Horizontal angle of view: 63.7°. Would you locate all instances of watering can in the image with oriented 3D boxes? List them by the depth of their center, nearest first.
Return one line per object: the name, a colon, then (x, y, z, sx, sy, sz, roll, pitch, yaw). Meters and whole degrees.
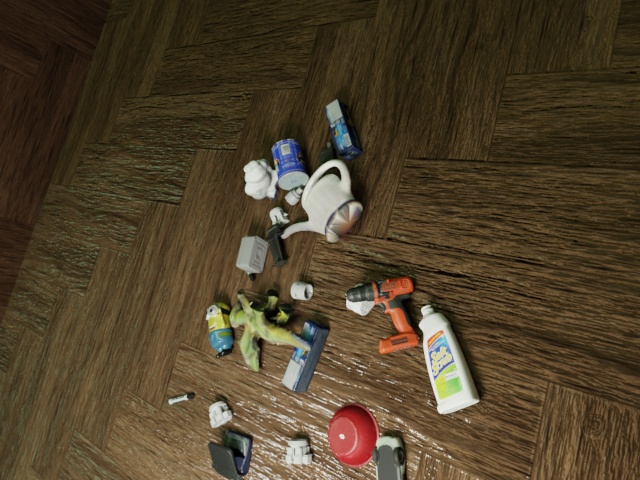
watering can: (0.005, -0.080, 1.598, 0.342, 0.104, 0.228, -57, 49, 25)

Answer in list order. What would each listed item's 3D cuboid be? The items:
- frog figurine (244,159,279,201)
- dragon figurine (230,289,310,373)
frog figurine: (-0.217, -0.215, 1.769, 0.124, 0.158, 0.137, 33, 96, 40)
dragon figurine: (-0.177, 0.299, 1.603, 0.416, 0.122, 0.238, 41, 124, 44)
